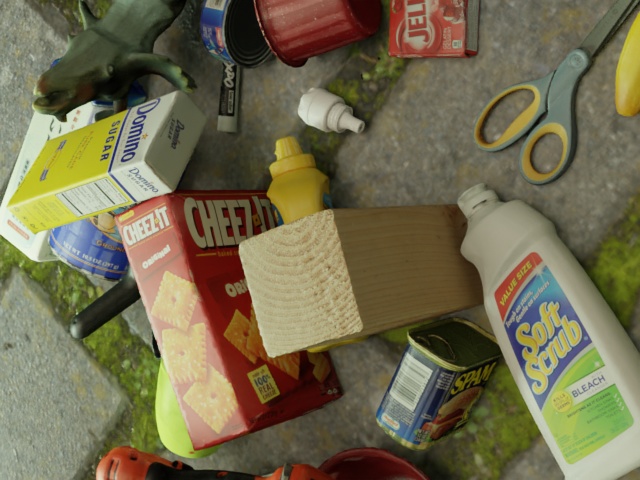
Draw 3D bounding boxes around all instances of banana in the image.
[{"bbox_3d":[0.280,-0.176,0.776,0.198,0.037,0.070,-41,69,28],"label":"banana"}]

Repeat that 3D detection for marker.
[{"bbox_3d":[-0.085,-0.165,1.029,0.020,0.020,0.121,8,97,33],"label":"marker"}]

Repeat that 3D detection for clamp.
[{"bbox_3d":[-0.158,0.044,1.057,0.171,0.120,0.039,-52,52,3],"label":"clamp"}]

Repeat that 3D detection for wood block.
[{"bbox_3d":[0.040,0.027,0.845,0.090,0.205,0.091,-20,82,32],"label":"wood block"}]

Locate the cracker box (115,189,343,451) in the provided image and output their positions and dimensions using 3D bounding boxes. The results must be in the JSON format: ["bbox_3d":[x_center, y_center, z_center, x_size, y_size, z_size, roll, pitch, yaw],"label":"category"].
[{"bbox_3d":[-0.075,0.063,0.949,0.072,0.163,0.214,-25,80,29],"label":"cracker box"}]

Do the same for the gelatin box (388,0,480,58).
[{"bbox_3d":[0.096,-0.199,0.900,0.073,0.030,0.089,6,96,33],"label":"gelatin box"}]

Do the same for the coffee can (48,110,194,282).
[{"bbox_3d":[-0.199,-0.044,1.061,0.103,0.102,0.140,35,111,27],"label":"coffee can"}]

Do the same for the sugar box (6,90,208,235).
[{"bbox_3d":[-0.188,-0.067,0.933,0.177,0.048,0.093,-17,39,35],"label":"sugar box"}]

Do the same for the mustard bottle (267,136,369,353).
[{"bbox_3d":[-0.007,0.001,0.942,0.058,0.096,0.191,-15,83,5],"label":"mustard bottle"}]

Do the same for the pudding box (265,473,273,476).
[{"bbox_3d":[-0.045,0.282,1.017,0.090,0.039,0.113,-23,79,33],"label":"pudding box"}]

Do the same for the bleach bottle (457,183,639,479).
[{"bbox_3d":[0.178,0.069,0.844,0.103,0.067,0.251,-39,70,28],"label":"bleach bottle"}]

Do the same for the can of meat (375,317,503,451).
[{"bbox_3d":[0.098,0.117,0.877,0.057,0.101,0.084,33,112,28],"label":"can of meat"}]

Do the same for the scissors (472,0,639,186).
[{"bbox_3d":[0.208,-0.120,0.839,0.202,0.016,0.096,-36,75,30],"label":"scissors"}]

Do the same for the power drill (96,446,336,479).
[{"bbox_3d":[-0.073,0.225,0.918,0.188,0.184,0.057,-2,68,26],"label":"power drill"}]

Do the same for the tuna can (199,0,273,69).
[{"bbox_3d":[-0.071,-0.202,0.977,0.034,0.085,0.086,20,103,33],"label":"tuna can"}]

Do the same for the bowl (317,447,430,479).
[{"bbox_3d":[0.062,0.256,0.935,0.162,0.055,0.162,2,94,33],"label":"bowl"}]

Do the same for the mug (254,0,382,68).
[{"bbox_3d":[0.001,-0.217,0.933,0.082,0.093,0.117,-13,66,29],"label":"mug"}]
